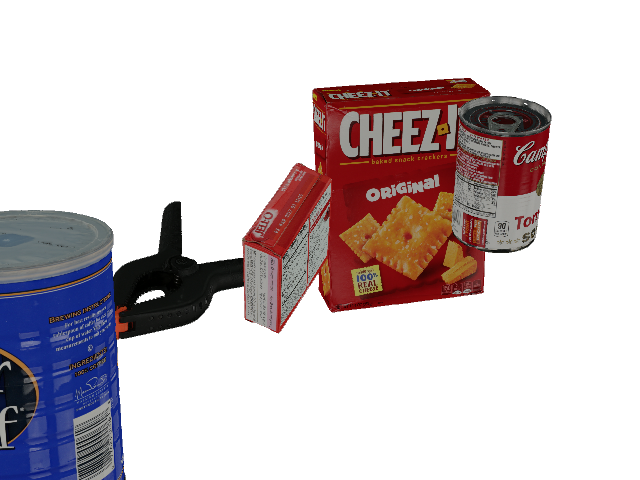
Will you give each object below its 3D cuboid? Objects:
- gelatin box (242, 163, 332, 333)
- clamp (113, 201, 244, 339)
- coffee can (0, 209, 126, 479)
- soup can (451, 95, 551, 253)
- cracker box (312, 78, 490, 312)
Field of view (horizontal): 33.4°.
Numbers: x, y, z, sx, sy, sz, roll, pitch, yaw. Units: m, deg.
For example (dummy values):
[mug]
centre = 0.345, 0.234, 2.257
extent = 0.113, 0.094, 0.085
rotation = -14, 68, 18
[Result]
[gelatin box]
centre = -0.022, 0.006, 0.695
extent = 0.030, 0.073, 0.089
rotation = 22, -36, 15
[clamp]
centre = -0.137, 0.029, 1.012
extent = 0.165, 0.036, 0.209
rotation = 26, 37, 28
[coffee can]
centre = -0.153, 0.065, 0.541
extent = 0.103, 0.140, 0.103
rotation = 0, 17, 0
[soup can]
centre = 0.136, -0.050, 0.812
extent = 0.068, 0.102, 0.068
rotation = 0, 30, 0
[cracker box]
centre = 0.080, -0.044, 1.052
extent = 0.164, 0.214, 0.072
rotation = -5, 21, -11
